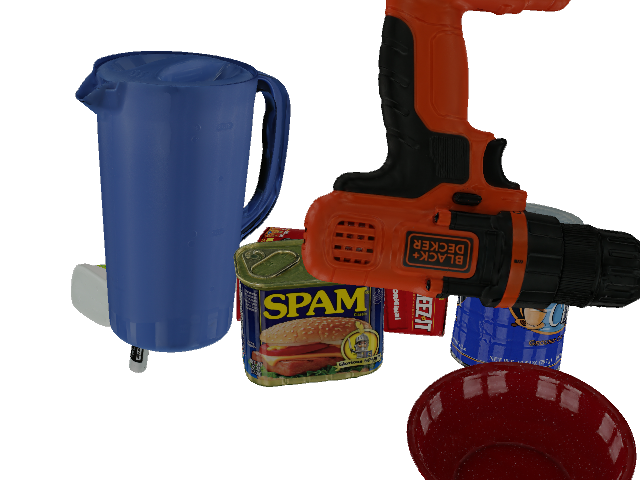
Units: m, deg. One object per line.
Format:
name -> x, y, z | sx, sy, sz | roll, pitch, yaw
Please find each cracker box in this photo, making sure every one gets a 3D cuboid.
cracker box -> 0.030, 0.042, 1.144 | 0.214, 0.072, 0.164 | 5, 15, 7

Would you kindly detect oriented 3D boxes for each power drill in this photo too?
power drill -> 0.089, -0.059, 0.547 | 0.184, 0.188, 0.057 | 6, 2, -5

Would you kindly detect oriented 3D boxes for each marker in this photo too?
marker -> -0.185, 0.089, 1.117 | 0.020, 0.121, 0.020 | 9, 35, -7

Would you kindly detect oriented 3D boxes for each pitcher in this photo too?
pitcher -> -0.115, -0.035, 0.908 | 0.149, 0.243, 0.145 | 8, 22, 9

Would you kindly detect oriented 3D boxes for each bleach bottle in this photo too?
bleach bottle -> -0.208, 0.058, 1.464 | 0.250, 0.068, 0.103 | -9, 25, -44

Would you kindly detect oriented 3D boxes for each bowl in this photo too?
bowl -> 0.142, 0.160, 0.775 | 0.162, 0.055, 0.162 | -1, 35, 0

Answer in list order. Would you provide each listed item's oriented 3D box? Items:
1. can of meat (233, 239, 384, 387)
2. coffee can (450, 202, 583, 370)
can of meat -> -0.006, 0.048, 0.724 | 0.102, 0.084, 0.057 | -4, 29, -7
coffee can -> 0.178, 0.044, 0.977 | 0.103, 0.140, 0.103 | 5, 16, -2
